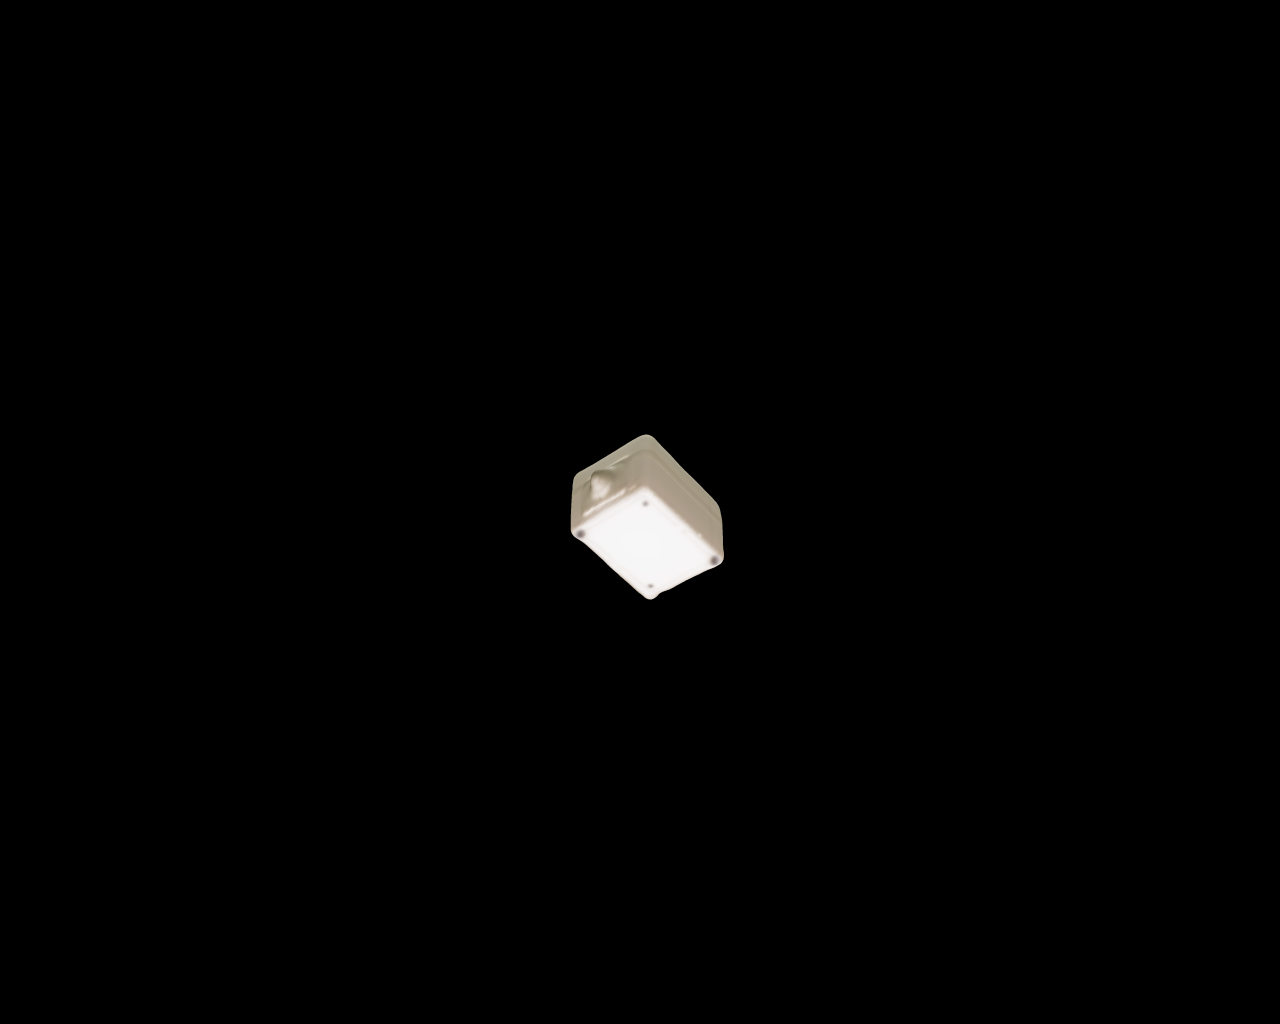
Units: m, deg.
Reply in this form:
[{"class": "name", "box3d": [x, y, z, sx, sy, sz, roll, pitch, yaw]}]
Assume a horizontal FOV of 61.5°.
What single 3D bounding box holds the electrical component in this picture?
[{"class": "electrical component", "box3d": [0.001, -0.003, 0.650, 0.061, 0.061, 0.096, -30, -54, 24]}]
